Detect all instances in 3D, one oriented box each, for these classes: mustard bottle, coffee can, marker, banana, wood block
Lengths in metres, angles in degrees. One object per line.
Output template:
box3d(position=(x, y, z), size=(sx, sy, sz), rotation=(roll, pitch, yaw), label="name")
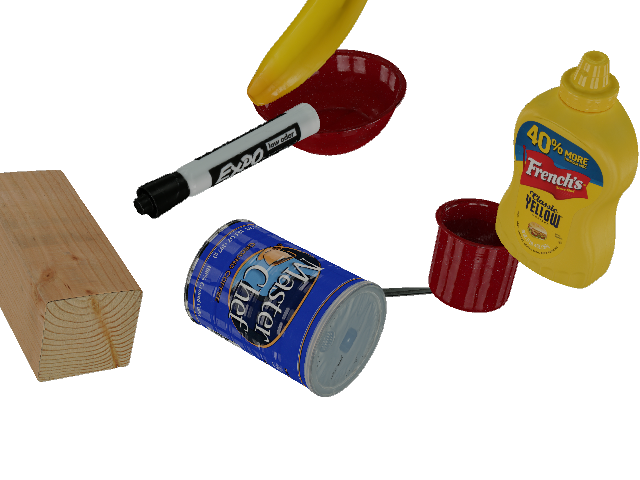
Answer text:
box3d(position=(0.188, -0.058, 0.802), size=(0.058, 0.192, 0.096), rotation=(-30, 52, -30), label="mustard bottle")
box3d(position=(-0.030, 0.055, 0.902), size=(0.140, 0.103, 0.102), rotation=(26, 14, 30), label="coffee can")
box3d(position=(-0.050, -0.044, 0.583), size=(0.120, 0.020, 0.020), rotation=(-31, 17, -31), label="marker")
box3d(position=(0.005, -0.175, 0.756), size=(0.070, 0.197, 0.037), rotation=(-10, -41, 39), label="banana")
box3d(position=(-0.253, 0.026, 1.002), size=(0.090, 0.091, 0.206), rotation=(-7, 38, -34), label="wood block")

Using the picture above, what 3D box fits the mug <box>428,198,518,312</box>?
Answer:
box3d(position=(0.146, 0.010, 1.049), size=(0.093, 0.081, 0.117), rotation=(-6, 34, -22), label="mug")

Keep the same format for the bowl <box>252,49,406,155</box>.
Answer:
box3d(position=(0.011, -0.138, 1.129), size=(0.162, 0.055, 0.162), rotation=(-4, 40, 3), label="bowl")

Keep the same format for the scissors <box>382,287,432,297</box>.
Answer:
box3d(position=(0.029, 0.068, 1.184), size=(0.202, 0.016, 0.096), rotation=(3, 22, 4), label="scissors")
